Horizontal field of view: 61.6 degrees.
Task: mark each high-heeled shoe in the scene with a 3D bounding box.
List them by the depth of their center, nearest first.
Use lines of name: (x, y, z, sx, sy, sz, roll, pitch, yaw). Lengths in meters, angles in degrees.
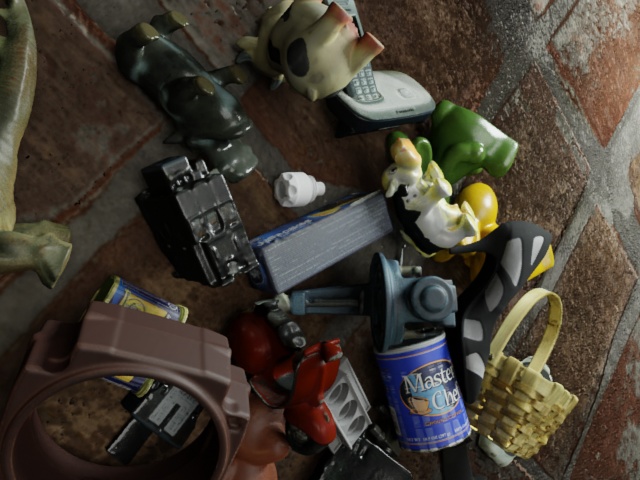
high-heeled shoe: (0.253, 0.099, 0.746, 0.145, 0.086, 0.248, -4, 94, -1)

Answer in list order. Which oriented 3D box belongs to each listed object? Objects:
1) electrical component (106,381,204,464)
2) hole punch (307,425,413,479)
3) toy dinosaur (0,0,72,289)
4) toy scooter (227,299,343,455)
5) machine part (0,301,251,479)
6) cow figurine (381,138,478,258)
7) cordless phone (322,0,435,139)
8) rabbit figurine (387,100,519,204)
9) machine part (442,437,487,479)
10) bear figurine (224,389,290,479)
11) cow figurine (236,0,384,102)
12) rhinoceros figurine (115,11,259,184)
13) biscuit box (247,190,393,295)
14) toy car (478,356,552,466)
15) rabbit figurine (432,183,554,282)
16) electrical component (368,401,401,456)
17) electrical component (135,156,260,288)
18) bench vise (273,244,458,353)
electrical component: (-0.175, 0.187, 0.579, 0.119, 0.048, 0.074, -49, 116, -25)
hole punch: (0.045, 0.330, 0.723, 0.116, 0.092, 0.142, 38, 68, 5)
toy dinosaur: (-0.314, -0.009, 0.444, 0.198, 0.105, 0.471, 28, 72, -29)
toy scooter: (-0.033, 0.128, 0.582, 0.075, 0.184, 0.135, -14, 141, -41)
machine part: (-0.179, 0.172, 0.493, 0.201, 0.087, 0.201, 20, 104, -20)
cow figurine: (0.129, -0.054, 0.716, 0.167, 0.098, 0.068, 46, 25, -19)
cordless phone: (0.067, -0.235, 0.713, 0.146, 0.089, 0.184, -17, 97, -33)
rabbit figurine: (0.176, -0.102, 0.775, 0.159, 0.121, 0.170, 32, 89, -27)
machine part: (0.230, 0.378, 0.873, 0.084, 0.039, 0.138, -22, 106, -24)
bear figurine: (-0.067, 0.268, 0.611, 0.120, 0.132, 0.195, 20, 86, -44)
cow figurine: (-0.023, -0.212, 0.595, 0.085, 0.195, 0.127, 32, 109, -37)
rhinoceros figurine: (-0.135, -0.142, 0.560, 0.190, 0.112, 0.073, 48, 37, -12)
biscuit box: (-0.001, -0.002, 0.684, 0.203, 0.059, 0.062, -27, 107, -32)
toy car: (0.347, 0.296, 0.941, 0.073, 0.056, 0.202, 47, 65, -20)
rabbit figurine: (0.254, -0.002, 0.848, 0.162, 0.122, 0.173, -17, 87, -24)
electrical component: (0.104, 0.279, 0.777, 0.094, 0.021, 0.063, 53, 42, -25)
electrical component: (-0.134, -0.021, 0.558, 0.058, 0.115, 0.134, -33, 110, -34)
bench vise: (0.062, 0.077, 0.684, 0.241, 0.223, 0.128, -1, 93, -4)
